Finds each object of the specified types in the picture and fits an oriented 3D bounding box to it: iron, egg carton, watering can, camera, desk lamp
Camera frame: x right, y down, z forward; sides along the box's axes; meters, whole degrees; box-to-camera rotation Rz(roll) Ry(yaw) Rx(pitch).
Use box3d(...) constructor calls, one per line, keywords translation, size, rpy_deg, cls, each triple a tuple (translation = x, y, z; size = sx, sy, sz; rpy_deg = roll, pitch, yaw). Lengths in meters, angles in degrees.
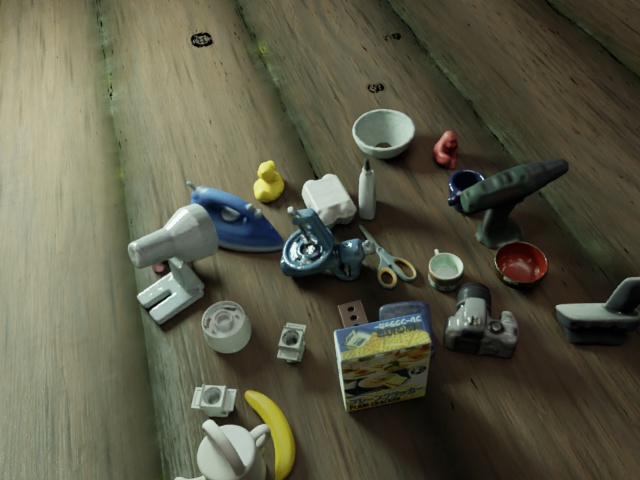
box3d(translation=(-0.201, -0.060, 1.354), size=(0.257, 0.142, 0.119), rpy_deg=(17, 55, 18), cls="iron")
box3d(translation=(0.019, -0.095, 1.408), size=(0.107, 0.069, 0.150), rpy_deg=(-20, 52, -10), cls="egg carton")
box3d(translation=(-0.159, 0.372, 0.965), size=(0.100, 0.194, 0.173), rpy_deg=(21, 56, 21), cls="watering can")
box3d(translation=(0.327, 0.152, 1.156), size=(0.143, 0.101, 0.137), rpy_deg=(7, 52, 11), cls="camera")
box3d(translation=(-0.312, 0.046, 1.232), size=(0.203, 0.214, 0.117), rpy_deg=(-37, 56, -22), cls="desk lamp")

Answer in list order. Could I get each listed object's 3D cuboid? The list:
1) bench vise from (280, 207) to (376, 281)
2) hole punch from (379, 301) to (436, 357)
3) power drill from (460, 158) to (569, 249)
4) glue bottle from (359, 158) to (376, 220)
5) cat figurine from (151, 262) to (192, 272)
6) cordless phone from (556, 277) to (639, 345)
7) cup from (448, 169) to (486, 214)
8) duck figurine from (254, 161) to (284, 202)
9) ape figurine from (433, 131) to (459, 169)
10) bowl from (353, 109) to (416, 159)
box3d(translation=(0.008, -0.004, 1.238), size=(0.207, 0.220, 0.121), rpy_deg=(-15, 51, -7), cls="bench vise")
box3d(translation=(0.175, 0.184, 1.151), size=(0.108, 0.091, 0.101), rpy_deg=(-6, 51, 1), cls="hole punch")
box3d(translation=(0.419, -0.080, 1.266), size=(0.229, 0.209, 0.075), rpy_deg=(-14, 51, -6), cls="power drill")
box3d(translation=(0.113, -0.130, 1.360), size=(0.037, 0.173, 0.078), rpy_deg=(4, 52, 9), cls="glue bottle")
box3d(translation=(-0.339, 0.014, 1.323), size=(0.127, 0.118, 0.067), rpy_deg=(-4, 51, 3), cls="cat figurine")
box3d(translation=(0.549, 0.121, 1.105), size=(0.147, 0.185, 0.094), rpy_deg=(-3, 51, 3), cls="cordless phone")
box3d(translation=(0.341, -0.100, 1.363), size=(0.091, 0.095, 0.118), rpy_deg=(34, 61, 28), cls="cup")
box3d(translation=(-0.135, -0.155, 1.461), size=(0.077, 0.086, 0.104), rpy_deg=(8, 52, 12), cls="duck figurine")
box3d(translation=(0.331, -0.241, 1.481), size=(0.078, 0.092, 0.076), rpy_deg=(-37, 57, -22), cls="ape figurine")
box3d(translation=(0.171, -0.271, 1.532), size=(0.167, 0.075, 0.167), rpy_deg=(-3, 51, 4), cls="bowl")
